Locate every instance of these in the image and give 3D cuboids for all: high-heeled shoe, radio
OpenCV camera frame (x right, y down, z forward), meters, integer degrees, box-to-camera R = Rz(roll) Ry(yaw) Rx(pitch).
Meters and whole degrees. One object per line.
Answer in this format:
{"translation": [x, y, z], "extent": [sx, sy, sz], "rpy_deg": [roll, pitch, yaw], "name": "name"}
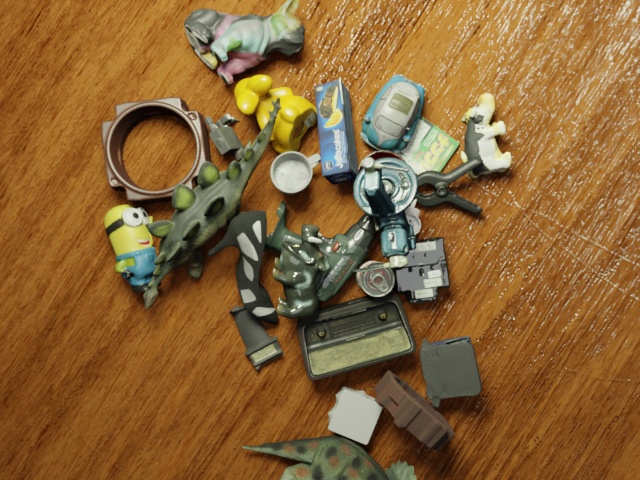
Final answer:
{"translation": [-0.110, 0.055, 1.068], "extent": [0.145, 0.086, 0.248], "rpy_deg": [-32, 120, 8], "name": "high-heeled shoe"}
{"translation": [0.070, 0.192, 1.108], "extent": [0.230, 0.073, 0.131], "rpy_deg": [-15, 91, -3], "name": "radio"}

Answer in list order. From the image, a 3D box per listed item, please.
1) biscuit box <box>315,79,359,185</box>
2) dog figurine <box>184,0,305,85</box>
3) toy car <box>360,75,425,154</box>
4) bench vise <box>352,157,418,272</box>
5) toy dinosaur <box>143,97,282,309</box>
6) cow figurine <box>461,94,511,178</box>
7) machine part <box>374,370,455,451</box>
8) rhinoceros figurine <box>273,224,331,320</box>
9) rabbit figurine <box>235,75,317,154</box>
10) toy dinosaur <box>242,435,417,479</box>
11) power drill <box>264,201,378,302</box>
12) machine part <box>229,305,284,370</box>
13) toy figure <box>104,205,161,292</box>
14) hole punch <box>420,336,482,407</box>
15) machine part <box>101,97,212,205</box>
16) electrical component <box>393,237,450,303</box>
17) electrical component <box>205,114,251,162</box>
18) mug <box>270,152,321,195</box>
{"translation": [0.033, -0.216, 1.083], "extent": [0.059, 0.062, 0.202], "rpy_deg": [-11, 73, 19], "name": "biscuit box"}
{"translation": [-0.139, -0.424, 1.086], "extent": [0.219, 0.108, 0.192], "rpy_deg": [-37, 69, -15], "name": "dog figurine"}
{"translation": [0.156, -0.257, 1.085], "extent": [0.109, 0.103, 0.161], "rpy_deg": [28, 92, -3], "name": "toy car"}
{"translation": [0.116, -0.065, 0.974], "extent": [0.129, 0.240, 0.223], "rpy_deg": [2, 71, 20], "name": "bench vise"}
{"translation": [-0.208, -0.063, 1.030], "extent": [0.105, 0.198, 0.471], "rpy_deg": [35, 90, 8], "name": "toy dinosaur"}
{"translation": [0.336, -0.218, 1.128], "extent": [0.098, 0.068, 0.167], "rpy_deg": [-13, 89, 3], "name": "cow figurine"}
{"translation": [0.184, 0.338, 1.067], "extent": [0.179, 0.179, 0.056], "rpy_deg": [40, 92, -2], "name": "machine part"}
{"translation": [-0.035, 0.064, 1.037], "extent": [0.112, 0.073, 0.190], "rpy_deg": [3, 100, 1], "name": "rhinoceros figurine"}
{"translation": [-0.109, -0.264, 1.079], "extent": [0.173, 0.162, 0.122], "rpy_deg": [39, 100, 16], "name": "rabbit figurine"}
{"translation": [0.053, 0.477, 1.091], "extent": [0.405, 0.131, 0.192], "rpy_deg": [37, 76, 2], "name": "toy dinosaur"}
{"translation": [-0.002, -0.003, 1.105], "extent": [0.207, 0.086, 0.232], "rpy_deg": [26, 95, -8], "name": "power drill"}
{"translation": [-0.137, 0.195, 1.119], "extent": [0.084, 0.039, 0.139], "rpy_deg": [-31, 93, 6], "name": "machine part"}
{"translation": [-0.381, 0.017, 1.087], "extent": [0.089, 0.082, 0.180], "rpy_deg": [-12, 93, -1], "name": "toy figure"}
{"translation": [0.273, 0.263, 1.119], "extent": [0.116, 0.092, 0.142], "rpy_deg": [-11, 90, 19], "name": "hole punch"}
{"translation": [-0.328, -0.178, 1.088], "extent": [0.201, 0.087, 0.201], "rpy_deg": [-7, 89, -2], "name": "machine part"}
{"translation": [0.207, 0.064, 1.123], "extent": [0.115, 0.058, 0.134], "rpy_deg": [-5, 90, -1], "name": "electrical component"}
{"translation": [-0.184, -0.212, 1.105], "extent": [0.045, 0.078, 0.102], "rpy_deg": [-31, 85, 22], "name": "electrical component"}
{"translation": [-0.048, -0.138, 1.088], "extent": [0.109, 0.107, 0.081], "rpy_deg": [-39, 91, -4], "name": "mug"}
